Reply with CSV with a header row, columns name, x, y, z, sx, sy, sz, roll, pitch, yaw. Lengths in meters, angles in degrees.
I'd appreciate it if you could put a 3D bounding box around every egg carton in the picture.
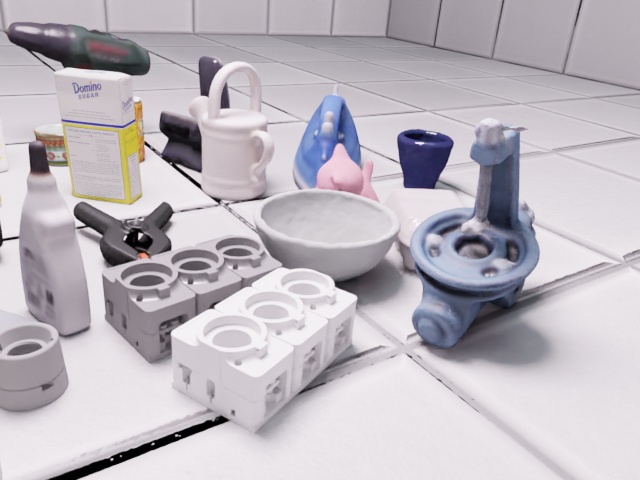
name,x,y,z,sx,sy,sz,roll,pitch,yaw
egg carton,0.141,-0.017,0.737,0.107,0.069,0.150,2,25,-8

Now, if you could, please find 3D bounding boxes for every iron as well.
name,x,y,z,sx,sy,sz,roll,pitch,yaw
iron,0.015,-0.169,0.952,0.118,0.141,0.258,6,25,1

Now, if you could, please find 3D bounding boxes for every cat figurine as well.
name,x,y,z,sx,sy,sz,roll,pitch,yaw
cat figurine,0.038,-0.074,0.781,0.067,0.118,0.128,21,29,30

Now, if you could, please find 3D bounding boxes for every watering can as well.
name,x,y,z,sx,sy,sz,roll,pitch,yaw
watering can,-0.134,-0.168,0.858,0.172,0.194,0.101,14,26,17

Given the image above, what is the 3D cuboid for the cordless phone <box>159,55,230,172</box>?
name,x,y,z,sx,sy,sz,roll,pitch,yaw
cordless phone,-0.204,-0.221,0.969,0.147,0.185,0.094,19,28,27

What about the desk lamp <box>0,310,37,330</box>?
name,x,y,z,sx,sy,sz,roll,pitch,yaw
desk lamp,-0.345,-0.010,0.459,0.202,0.214,0.118,12,26,14

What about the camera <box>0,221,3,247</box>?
name,x,y,z,sx,sy,sz,roll,pitch,yaw
camera,-0.403,-0.011,0.582,0.137,0.101,0.142,-13,31,-34

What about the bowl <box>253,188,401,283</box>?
name,x,y,z,sx,sy,sz,roll,pitch,yaw
bowl,0.006,0.002,0.663,0.167,0.075,0.167,4,25,-2

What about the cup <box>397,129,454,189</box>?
name,x,y,z,sx,sy,sz,roll,pitch,yaw
cup,0.167,-0.132,0.958,0.091,0.095,0.117,3,25,-5

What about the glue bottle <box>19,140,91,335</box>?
name,x,y,z,sx,sy,sz,roll,pitch,yaw
glue bottle,-0.242,-0.004,0.512,0.077,0.173,0.037,23,31,34

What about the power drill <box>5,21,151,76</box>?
name,x,y,z,sx,sy,sz,roll,pitch,yaw
power drill,-0.412,-0.271,1.007,0.230,0.208,0.075,-15,32,-36

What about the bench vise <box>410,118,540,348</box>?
name,x,y,z,sx,sy,sz,roll,pitch,yaw
bench vise,0.162,-0.023,0.577,0.121,0.220,0.208,13,26,16
